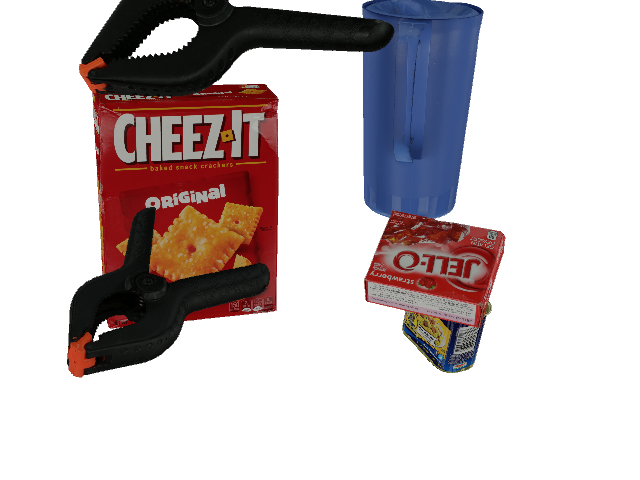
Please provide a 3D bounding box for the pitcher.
[{"bbox_3d":[0.106,-0.147,1.207,0.149,0.243,0.145,-12,26,-31],"label":"pitcher"}]

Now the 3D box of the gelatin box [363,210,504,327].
[{"bbox_3d":[0.085,0.019,0.788,0.089,0.073,0.030,12,-40,15],"label":"gelatin box"}]

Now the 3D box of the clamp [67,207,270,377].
[{"bbox_3d":[-0.131,0.034,0.778,0.120,0.039,0.171,28,38,27],"label":"clamp"}]

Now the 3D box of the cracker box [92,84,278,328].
[{"bbox_3d":[-0.123,-0.032,0.992,0.164,0.214,0.072,-4,20,-15],"label":"cracker box"}]

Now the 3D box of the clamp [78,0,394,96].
[{"bbox_3d":[-0.065,-0.153,0.740,0.210,0.165,0.036,-35,-20,-6],"label":"clamp"}]

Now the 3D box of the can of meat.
[{"bbox_3d":[0.139,0.087,1.197,0.057,0.084,0.102,-14,40,-28],"label":"can of meat"}]
